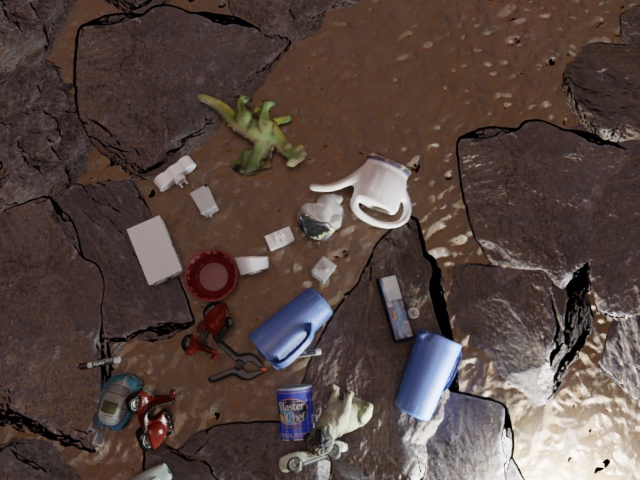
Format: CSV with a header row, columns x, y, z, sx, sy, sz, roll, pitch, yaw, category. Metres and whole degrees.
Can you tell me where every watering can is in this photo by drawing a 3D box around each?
x,y,z,sx,sy,sz,roll,pitch,yaw,category
0.151,-0.175,1.623,0.346,0.103,0.227,24,77,-17,watering can

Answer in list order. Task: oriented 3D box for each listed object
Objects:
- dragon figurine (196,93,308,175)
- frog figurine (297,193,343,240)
x,y,z,sx,sy,sz,roll,pitch,yaw,category
-0.230,-0.333,1.672,0.411,0.121,0.244,11,85,9,dragon figurine
0.005,-0.082,1.630,0.137,0.120,0.163,14,42,9,frog figurine
